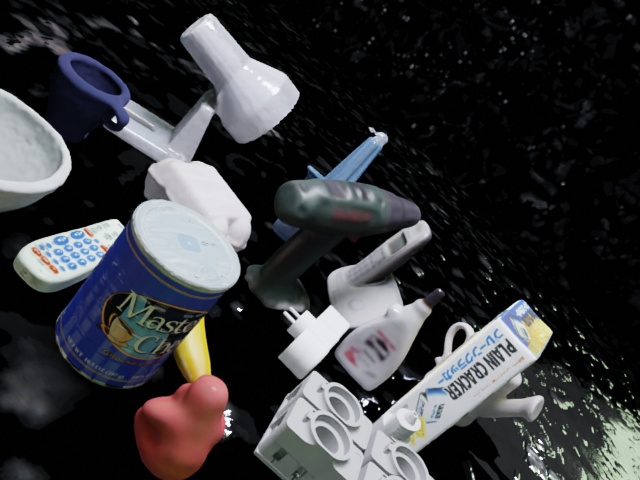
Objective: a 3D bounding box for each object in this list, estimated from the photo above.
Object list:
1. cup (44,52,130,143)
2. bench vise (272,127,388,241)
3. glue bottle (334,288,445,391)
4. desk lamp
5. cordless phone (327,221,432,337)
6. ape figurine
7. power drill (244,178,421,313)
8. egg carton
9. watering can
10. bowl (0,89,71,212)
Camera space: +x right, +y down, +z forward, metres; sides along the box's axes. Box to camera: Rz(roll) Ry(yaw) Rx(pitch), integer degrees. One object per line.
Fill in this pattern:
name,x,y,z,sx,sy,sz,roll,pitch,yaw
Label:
cup,-0.289,-0.159,0.710,0.117,0.095,0.092,48,23,13
bench vise,0.033,-0.079,0.943,0.122,0.219,0.207,36,23,-15
glue bottle,0.099,0.121,0.757,0.078,0.173,0.037,45,22,6
desk lamp,-0.167,-0.203,0.837,0.204,0.213,0.118,32,24,-25
cordless phone,0.099,0.058,0.854,0.094,0.185,0.147,31,25,-27
ape figurine,-0.107,0.147,0.473,0.078,0.092,0.076,33,24,-22
power drill,0.007,0.003,0.768,0.231,0.208,0.075,16,34,-48
egg carton,-0.159,-0.043,0.754,0.150,0.069,0.107,50,23,17
watering can,0.265,0.196,0.873,0.172,0.194,0.101,47,22,11
bowl,-0.328,-0.080,0.531,0.168,0.074,0.167,36,23,-18
